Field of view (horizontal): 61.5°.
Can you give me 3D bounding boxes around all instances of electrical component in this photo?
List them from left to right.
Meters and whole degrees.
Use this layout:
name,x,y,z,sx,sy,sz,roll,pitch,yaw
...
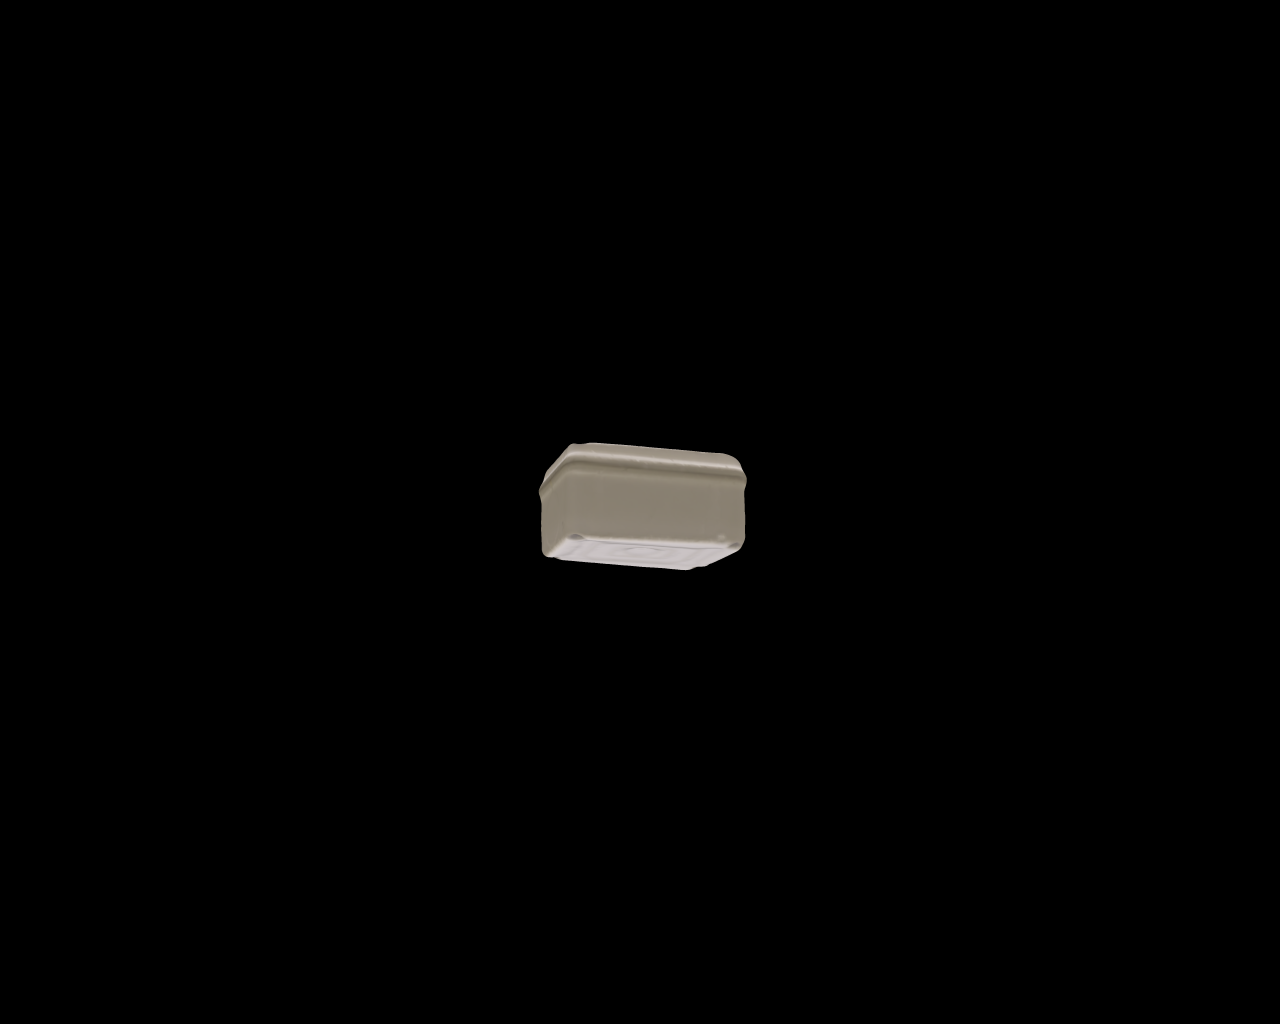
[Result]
name,x,y,z,sx,sy,sz,roll,pitch,yaw
electrical component,0.001,-0.003,0.650,0.113,0.057,0.078,5,-15,-18
